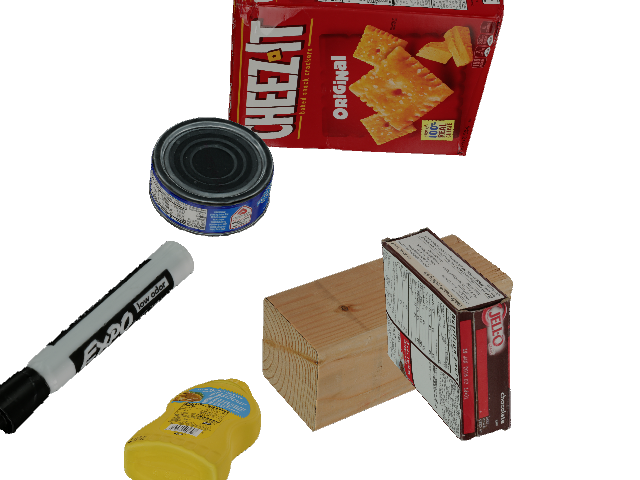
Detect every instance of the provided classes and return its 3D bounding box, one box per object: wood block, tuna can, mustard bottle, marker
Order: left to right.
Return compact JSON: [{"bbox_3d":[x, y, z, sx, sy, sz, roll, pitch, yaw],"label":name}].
[{"bbox_3d":[-0.100,0.041,0.463,0.020,0.020,0.121,0,33,42],"label":"marker"},{"bbox_3d":[-0.112,0.185,1.060,0.096,0.058,0.191,8,18,15],"label":"mustard bottle"},{"bbox_3d":[-0.076,-0.046,0.742,0.086,0.086,0.034,0,-40,-12],"label":"tuna can"},{"bbox_3d":[0.059,0.077,0.951,0.205,0.090,0.091,-17,38,-27],"label":"wood block"}]

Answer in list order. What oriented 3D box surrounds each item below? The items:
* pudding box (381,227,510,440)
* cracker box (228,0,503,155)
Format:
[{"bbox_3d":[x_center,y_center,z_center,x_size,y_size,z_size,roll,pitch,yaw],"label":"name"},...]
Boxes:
[{"bbox_3d":[0.076,0.055,0.658,0.039,0.090,0.114,-13,26,-18],"label":"pudding box"},{"bbox_3d":[0.032,-0.150,0.896,0.213,0.072,0.164,2,-38,-5],"label":"cracker box"}]
